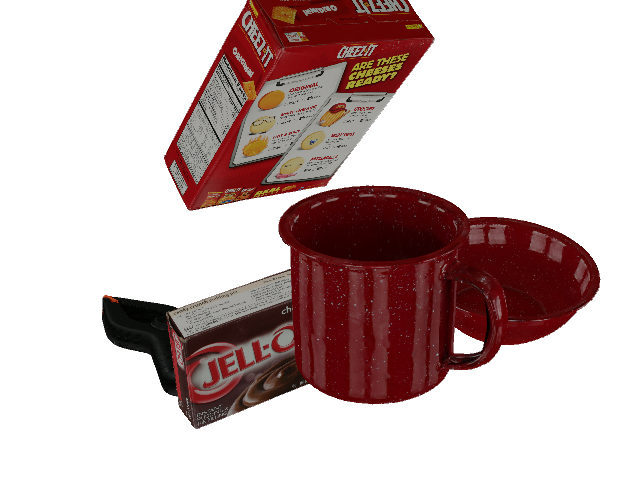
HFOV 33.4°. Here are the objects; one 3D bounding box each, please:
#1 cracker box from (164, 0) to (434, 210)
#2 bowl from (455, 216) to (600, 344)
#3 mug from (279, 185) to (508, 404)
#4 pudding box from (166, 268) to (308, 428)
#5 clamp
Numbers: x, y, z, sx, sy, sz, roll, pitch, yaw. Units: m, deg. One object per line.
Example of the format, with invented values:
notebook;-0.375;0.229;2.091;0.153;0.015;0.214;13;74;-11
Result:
cracker box;-0.025;-0.124;0.940;0.163;0.072;0.214;-12;-28;-37
bowl;0.158;0.042;0.935;0.162;0.055;0.162;1;33;-1
mug;0.037;0.030;0.528;0.117;0.081;0.093;13;29;27
pudding box;-0.051;0.076;0.768;0.113;0.090;0.039;-21;44;-22
clamp;-0.164;0.103;1.119;0.210;0.036;0.164;17;19;29
